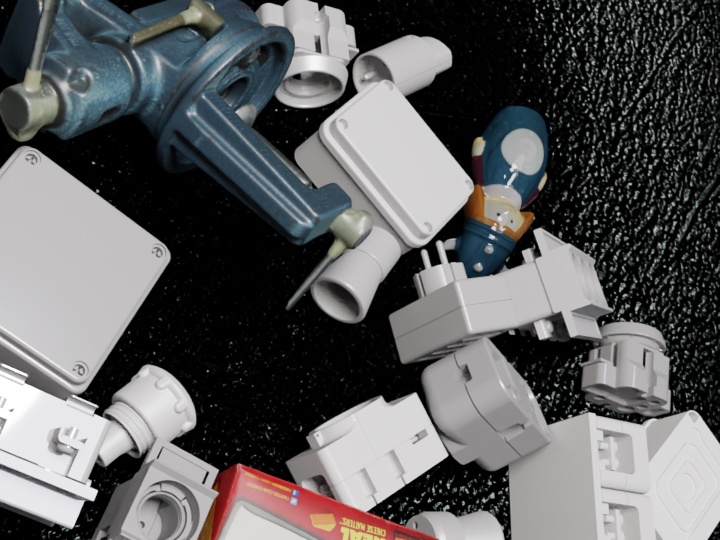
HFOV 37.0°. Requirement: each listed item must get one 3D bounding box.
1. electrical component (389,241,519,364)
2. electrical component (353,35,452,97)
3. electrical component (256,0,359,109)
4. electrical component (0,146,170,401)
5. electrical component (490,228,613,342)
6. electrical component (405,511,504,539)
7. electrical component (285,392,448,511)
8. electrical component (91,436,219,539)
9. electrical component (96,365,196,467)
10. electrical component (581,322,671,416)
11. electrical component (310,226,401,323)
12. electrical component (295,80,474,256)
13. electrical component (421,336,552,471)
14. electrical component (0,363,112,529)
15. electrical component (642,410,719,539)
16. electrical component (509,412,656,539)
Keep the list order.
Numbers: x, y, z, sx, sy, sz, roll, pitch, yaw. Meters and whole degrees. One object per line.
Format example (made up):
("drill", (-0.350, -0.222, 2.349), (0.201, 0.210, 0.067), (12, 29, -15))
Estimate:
("electrical component", (0.060, 0.018, 0.764), (0.047, 0.083, 0.075), (-6, 74, -36))
("electrical component", (0.037, -0.161, 0.848), (0.081, 0.043, 0.043), (-31, 90, -39))
("electrical component", (-0.039, -0.155, 0.786), (0.078, 0.058, 0.057), (8, 64, -32))
("electrical component", (-0.184, 0.004, 0.620), (0.109, 0.056, 0.108), (38, 54, -16))
("electrical component", (0.144, 0.018, 0.802), (0.121, 0.063, 0.078), (13, 58, -69))
("electrical component", (0.062, 0.184, 0.721), (0.055, 0.045, 0.045), (7, 67, -31))
("electrical component", (0.003, 0.119, 0.704), (0.089, 0.050, 0.055), (-26, 87, -38))
("electrical component", (-0.118, 0.141, 0.604), (0.042, 0.064, 0.081), (33, 55, -17))
("electrical component", (-0.131, 0.089, 0.630), (0.062, 0.048, 0.048), (-39, 95, -32))
("electrical component", (0.214, 0.077, 0.861), (0.078, 0.058, 0.057), (23, 63, -25))
("electrical component", (0.000, 0.000, 0.754), (0.044, 0.044, 0.065), (45, 54, -11))
("electrical component", (0.019, -0.073, 0.790), (0.113, 0.057, 0.078), (50, 52, -7))
("electrical component", (0.085, 0.096, 0.744), (0.095, 0.059, 0.053), (46, 19, -46))
("electrical component", (-0.198, 0.082, 0.561), (0.121, 0.079, 0.063), (29, 67, -22))
("electrical component", (0.234, 0.172, 0.835), (0.113, 0.057, 0.078), (-38, 94, -38))
("electrical component", (0.159, 0.187, 0.756), (0.062, 0.089, 0.150), (14, 63, -29))
